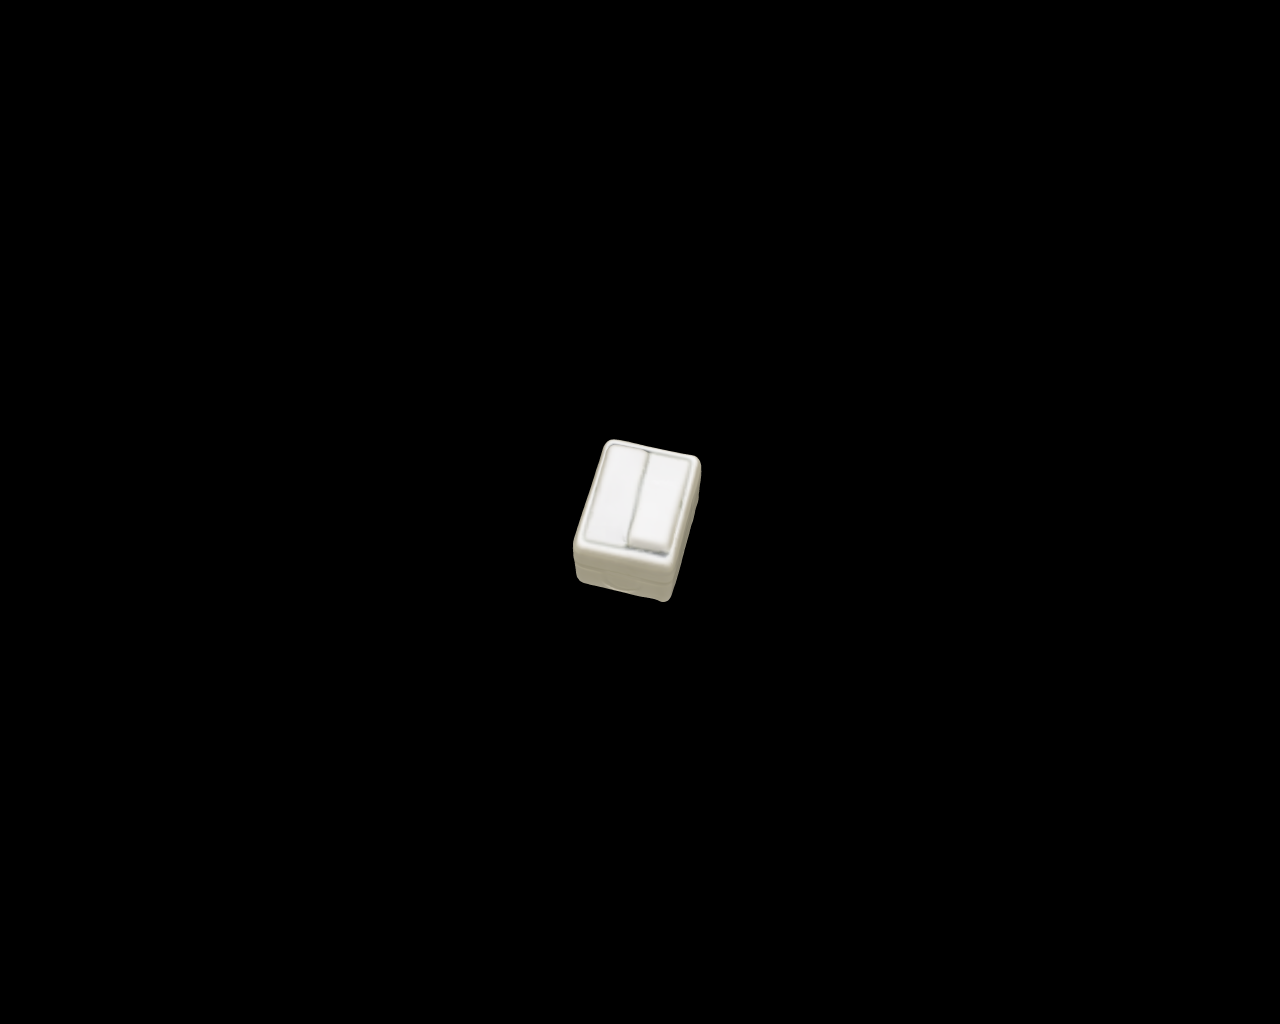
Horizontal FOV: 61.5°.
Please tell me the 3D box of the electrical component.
[{"bbox_3d":[0.001,-0.003,0.650,0.062,0.096,0.061,13,-28,7],"label":"electrical component"}]
